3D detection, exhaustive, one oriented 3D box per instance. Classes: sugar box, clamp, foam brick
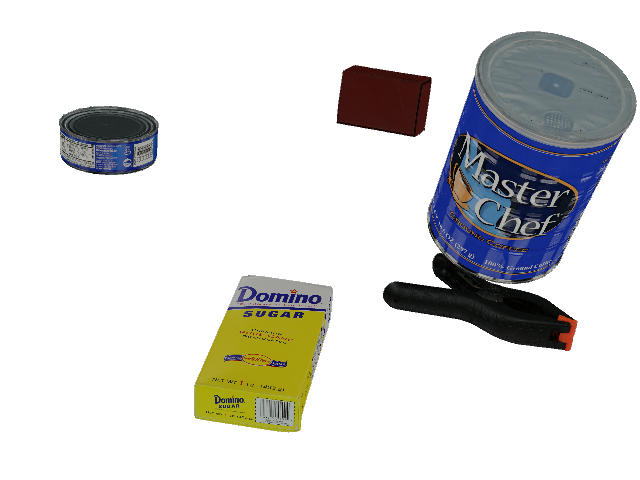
[{"bbox_3d":[-0.048,0.097,0.970,0.093,0.048,0.176,8,34,6],"label":"sugar box"},{"bbox_3d":[0.154,0.055,0.987,0.172,0.039,0.120,19,30,17],"label":"clamp"},{"bbox_3d":[0.060,-0.131,1.001,0.078,0.051,0.053,12,17,14],"label":"foam brick"}]

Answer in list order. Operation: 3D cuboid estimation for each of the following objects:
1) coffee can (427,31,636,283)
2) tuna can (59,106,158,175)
[{"bbox_3d":[0.137,-0.053,0.718,0.102,0.103,0.140,0,-40,-11],"label":"coffee can"},{"bbox_3d":[-0.186,-0.088,0.939,0.086,0.034,0.086,5,26,-2],"label":"tuna can"}]
